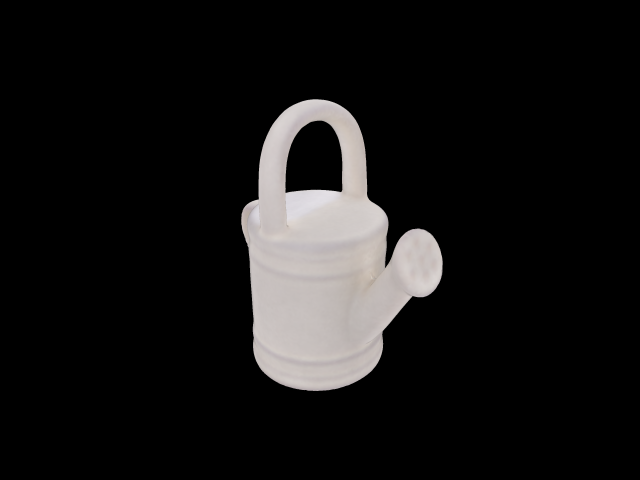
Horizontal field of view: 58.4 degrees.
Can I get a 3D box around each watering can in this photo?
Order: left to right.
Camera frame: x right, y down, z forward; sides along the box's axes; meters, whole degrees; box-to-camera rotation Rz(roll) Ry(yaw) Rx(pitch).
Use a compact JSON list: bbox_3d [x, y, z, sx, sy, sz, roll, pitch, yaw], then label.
[{"bbox_3d":[0.005,0.001,0.402,0.172,0.194,0.101,11,28,21],"label":"watering can"}]
